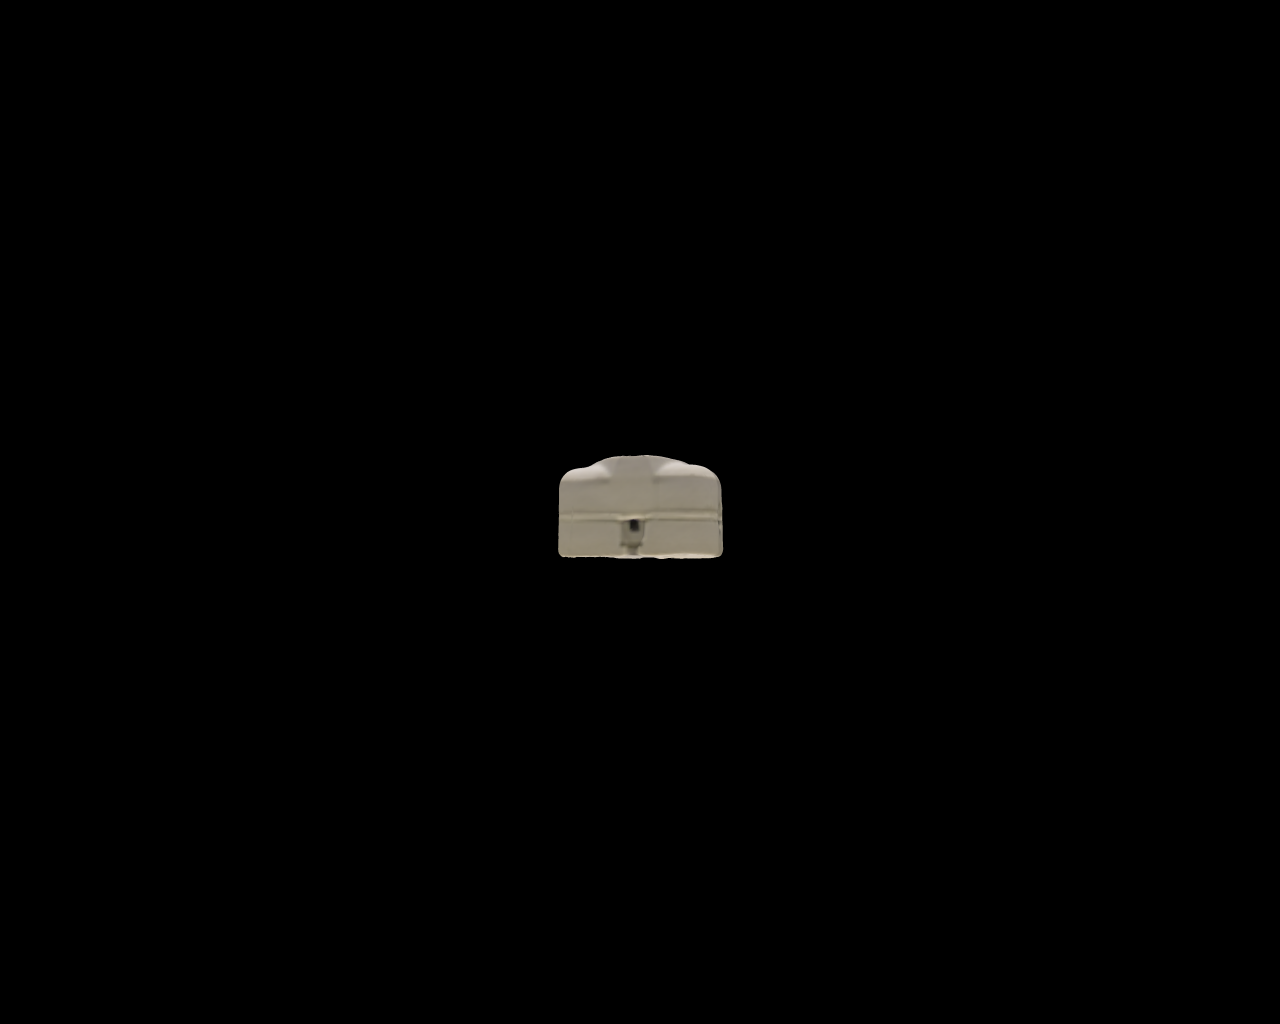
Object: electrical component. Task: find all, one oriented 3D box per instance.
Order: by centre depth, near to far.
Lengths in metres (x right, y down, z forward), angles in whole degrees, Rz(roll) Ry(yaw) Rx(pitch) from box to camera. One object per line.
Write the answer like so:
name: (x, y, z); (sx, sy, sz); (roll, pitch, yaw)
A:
electrical component: (0.001, -0.003, 0.650); (0.095, 0.059, 0.053); (-1, -4, 11)
